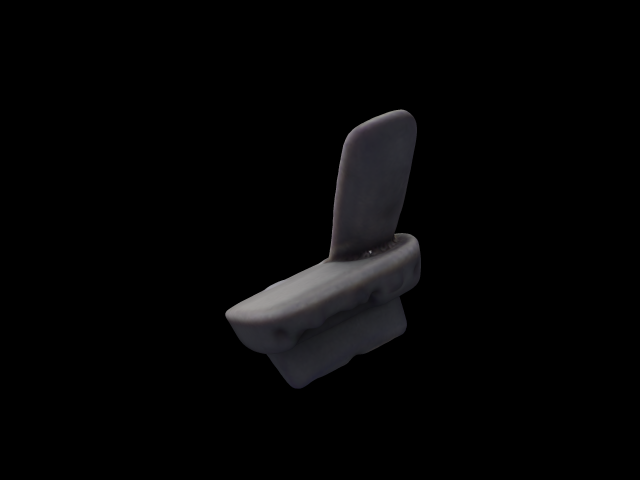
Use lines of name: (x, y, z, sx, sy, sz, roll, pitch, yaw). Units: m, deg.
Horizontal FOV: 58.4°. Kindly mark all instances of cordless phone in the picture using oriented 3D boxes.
cordless phone: (0.004, 0.001, 0.400, 0.148, 0.185, 0.094, -27, 49, -26)
